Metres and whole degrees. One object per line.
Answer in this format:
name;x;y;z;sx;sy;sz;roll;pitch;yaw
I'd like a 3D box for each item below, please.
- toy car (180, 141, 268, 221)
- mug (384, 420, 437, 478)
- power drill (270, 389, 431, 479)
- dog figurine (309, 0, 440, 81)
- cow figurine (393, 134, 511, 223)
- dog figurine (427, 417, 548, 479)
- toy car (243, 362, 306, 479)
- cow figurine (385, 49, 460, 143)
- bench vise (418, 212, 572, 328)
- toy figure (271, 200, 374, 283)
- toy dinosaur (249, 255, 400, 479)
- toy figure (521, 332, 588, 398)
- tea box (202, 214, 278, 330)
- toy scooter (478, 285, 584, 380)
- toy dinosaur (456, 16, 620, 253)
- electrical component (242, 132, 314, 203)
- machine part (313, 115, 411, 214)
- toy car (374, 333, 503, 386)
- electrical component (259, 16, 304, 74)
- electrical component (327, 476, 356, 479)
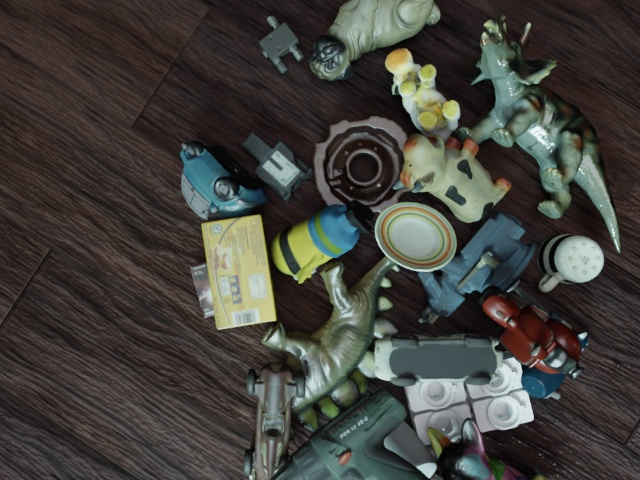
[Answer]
toy car;-0.174;-0.086;0.884;0.162;0.109;0.103;43;107;11
mug;0.111;0.332;0.845;0.109;0.107;0.080;-7;128;-23
power drill;0.067;0.339;0.757;0.232;0.085;0.208;-40;46;-18
dog figurine;0.089;-0.337;0.898;0.172;0.121;0.190;25;103;5
cow figurine;0.200;-0.097;0.847;0.194;0.086;0.127;38;83;-29
dog figurine;0.258;0.358;0.818;0.108;0.191;0.219;-29;91;39
toy car;-0.071;0.283;0.816;0.089;0.053;0.202;5;100;-3
cow figurine;0.168;-0.237;0.893;0.068;0.098;0.167;-28;69;5
bench vise;0.282;0.085;0.860;0.241;0.129;0.223;40;92;6
toy figure;-0.001;-0.005;0.860;0.180;0.082;0.089;-36;87;33
toy dinosaur;0.002;0.197;0.870;0.198;0.105;0.471;41;94;-1
toy figure;0.381;0.191;0.865;0.154;0.064;0.058;-32;72;-34
tea box;-0.126;0.050;0.854;0.098;0.068;0.169;-7;85;-3
toy scooter;0.308;0.143;0.754;0.184;0.135;0.075;34;105;-16
toy dinosaur;0.372;-0.174;0.870;0.404;0.131;0.192;42;78;-8
electrical component;-0.077;-0.127;0.908;0.119;0.048;0.075;38;89;3
machine part;0.072;-0.120;0.901;0.179;0.056;0.179;0;89;2
toy car;0.182;0.182;0.824;0.202;0.056;0.073;1;87;-7
electrical component;-0.072;-0.338;0.928;0.063;0.021;0.094;-36;88;0
electrical component;0.065;0.423;0.868;0.134;0.058;0.115;-6;76;6
